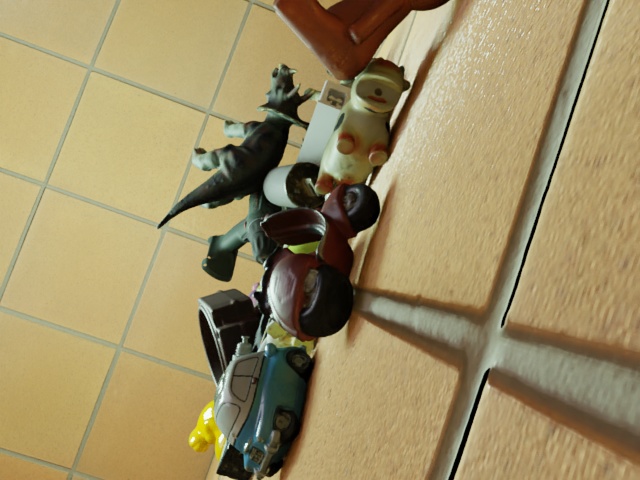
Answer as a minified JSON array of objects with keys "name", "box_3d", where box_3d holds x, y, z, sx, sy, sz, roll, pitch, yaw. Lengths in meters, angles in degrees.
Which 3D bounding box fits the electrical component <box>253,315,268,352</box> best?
[{"name":"electrical component","box_3d":[-0.068,0.146,0.911,0.048,0.075,0.119,137,149,-79]}]

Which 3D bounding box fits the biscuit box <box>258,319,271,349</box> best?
[{"name":"biscuit box","box_3d":[-0.068,0.178,0.850,0.059,0.063,0.202,-135,66,-86]}]

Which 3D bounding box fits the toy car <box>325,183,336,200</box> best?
[{"name":"toy car","box_3d":[0.057,-0.142,0.813,0.073,0.056,0.201,-63,-4,-73]}]

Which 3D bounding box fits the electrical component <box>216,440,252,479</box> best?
[{"name":"electrical component","box_3d":[-0.126,0.334,0.904,0.115,0.058,0.134,-72,4,-45]}]

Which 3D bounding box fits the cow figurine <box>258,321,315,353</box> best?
[{"name":"cow figurine","box_3d":[-0.054,0.151,0.765,0.098,0.068,0.167,-68,4,-55]}]

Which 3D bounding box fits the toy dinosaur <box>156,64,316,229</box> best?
[{"name":"toy dinosaur","box_3d":[-0.139,-0.159,1.046,0.192,0.131,0.405,2,54,45]}]

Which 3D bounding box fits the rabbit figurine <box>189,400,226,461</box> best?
[{"name":"rabbit figurine","box_3d":[-0.186,0.405,1.138,0.162,0.122,0.173,-61,19,1]}]

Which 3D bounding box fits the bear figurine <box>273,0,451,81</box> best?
[{"name":"bear figurine","box_3d":[0.061,-0.270,0.573,0.196,0.132,0.120,-42,16,14]}]

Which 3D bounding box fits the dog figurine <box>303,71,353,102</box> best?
[{"name":"dog figurine","box_3d":[0.071,-0.275,1.122,0.172,0.121,0.191,-44,42,13]}]

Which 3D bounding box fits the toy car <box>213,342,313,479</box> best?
[{"name":"toy car","box_3d":[-0.074,0.191,0.637,0.162,0.103,0.109,-74,5,-57]}]

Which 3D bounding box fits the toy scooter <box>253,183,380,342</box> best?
[{"name":"toy scooter","box_3d":[-0.020,0.017,0.570,0.075,0.135,0.184,53,-130,-47]}]

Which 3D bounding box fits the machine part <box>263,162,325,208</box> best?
[{"name":"machine part","box_3d":[-0.046,-0.094,0.931,0.079,0.079,0.243,-70,17,-1]}]

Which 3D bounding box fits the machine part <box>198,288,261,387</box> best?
[{"name":"machine part","box_3d":[-0.165,0.202,1.017,0.201,0.087,0.201,-169,69,-67]}]

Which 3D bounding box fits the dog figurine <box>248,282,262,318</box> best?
[{"name":"dog figurine","box_3d":[-0.109,0.168,1.117,0.219,0.108,0.191,-138,68,-82]}]

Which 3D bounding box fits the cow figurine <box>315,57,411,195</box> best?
[{"name":"cow figurine","box_3d":[0.057,-0.148,0.691,0.194,0.085,0.127,115,167,-56]}]

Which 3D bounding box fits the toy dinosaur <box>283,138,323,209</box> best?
[{"name":"toy dinosaur","box_3d":[-0.034,-0.087,1.134,0.198,0.105,0.472,-52,28,21]}]

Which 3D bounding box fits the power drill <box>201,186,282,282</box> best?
[{"name":"power drill","box_3d":[-0.150,-0.001,1.054,0.207,0.086,0.232,-45,29,38]}]
